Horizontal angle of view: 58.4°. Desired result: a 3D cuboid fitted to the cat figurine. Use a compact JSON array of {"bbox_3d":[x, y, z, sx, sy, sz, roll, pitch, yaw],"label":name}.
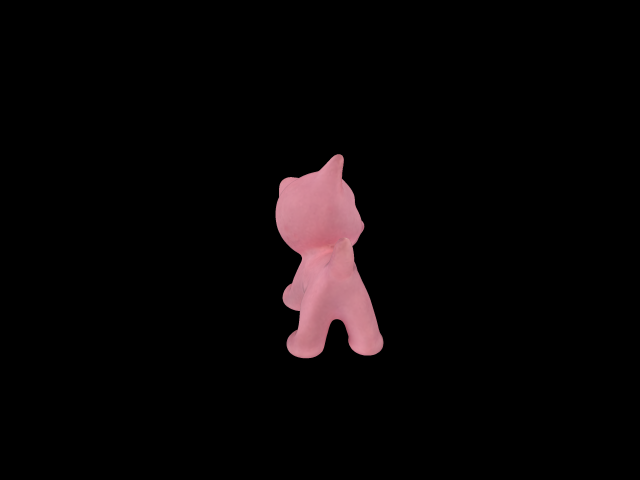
[{"bbox_3d":[0.004,0.001,0.400,0.067,0.118,0.127,-4,24,-9],"label":"cat figurine"}]
